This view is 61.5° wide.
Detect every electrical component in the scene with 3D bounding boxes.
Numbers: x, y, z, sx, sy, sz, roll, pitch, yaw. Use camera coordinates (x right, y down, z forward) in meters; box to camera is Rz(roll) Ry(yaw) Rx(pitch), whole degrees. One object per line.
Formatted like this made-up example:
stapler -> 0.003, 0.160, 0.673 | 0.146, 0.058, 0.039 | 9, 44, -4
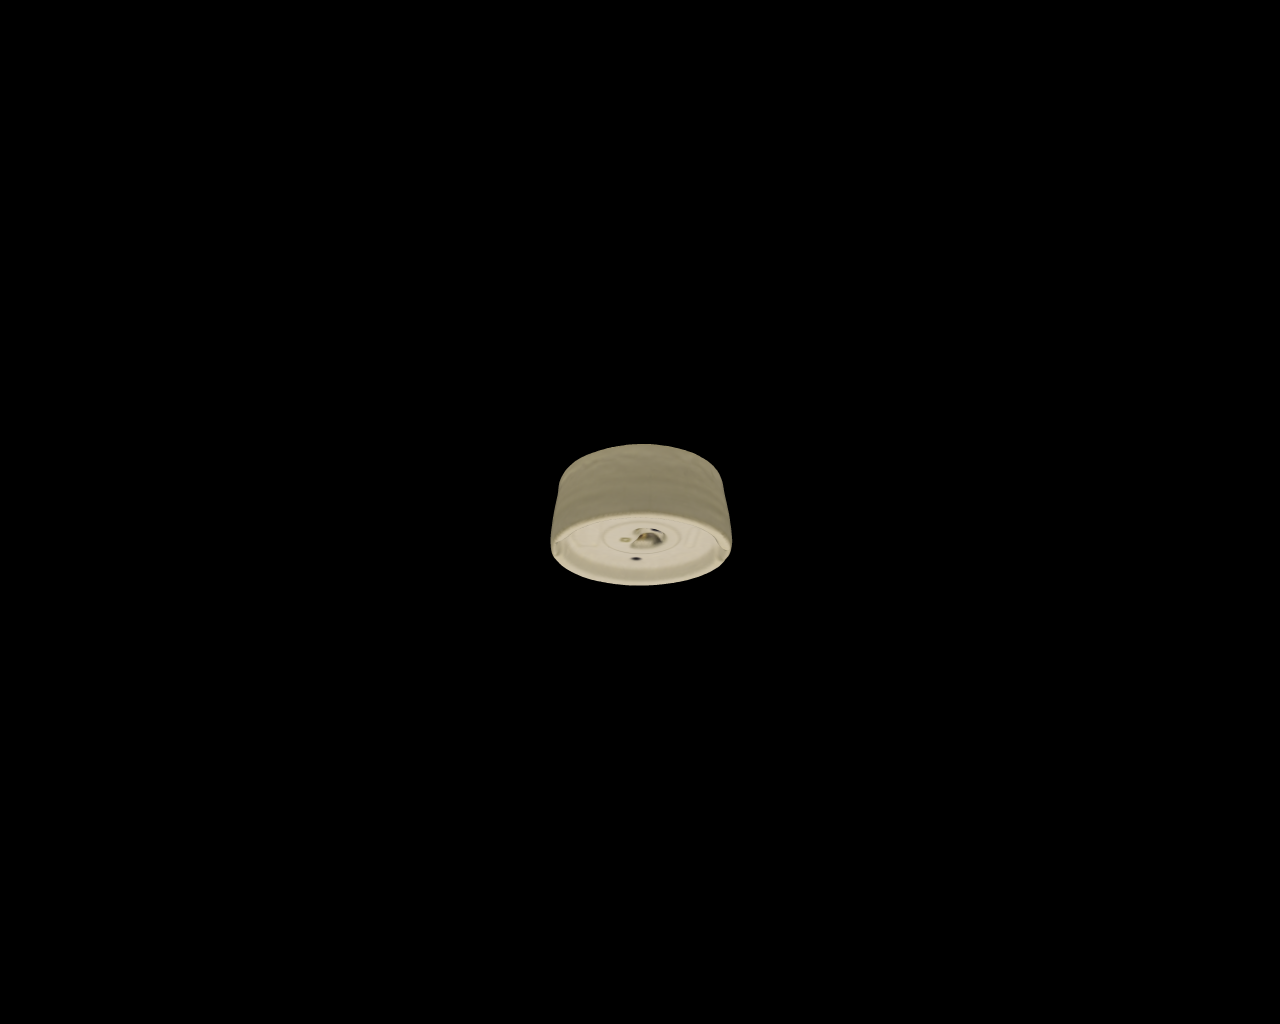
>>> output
electrical component -> 0.001, -0.003, 0.650 | 0.108, 0.060, 0.108 | 0, -26, 0
